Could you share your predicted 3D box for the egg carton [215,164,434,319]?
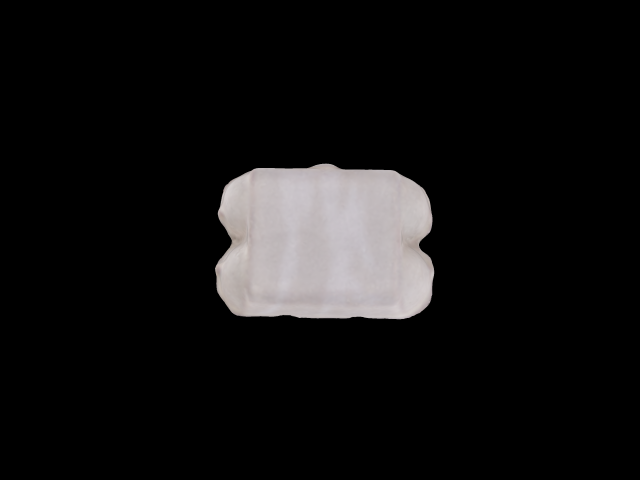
[{"bbox_3d":[0.004,0.001,0.400,0.150,0.069,0.107,0,81,0],"label":"egg carton"}]
